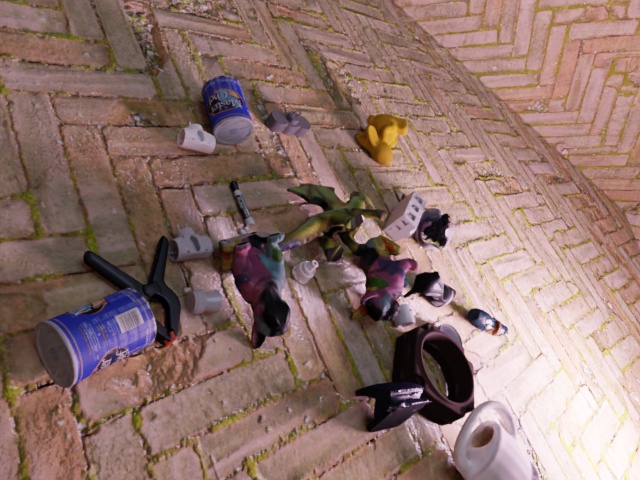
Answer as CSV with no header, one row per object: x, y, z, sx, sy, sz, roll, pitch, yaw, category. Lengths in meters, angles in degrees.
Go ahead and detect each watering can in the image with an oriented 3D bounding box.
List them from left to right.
0.366,0.530,1.140,0.354,0.223,0.102,-46,9,-35,watering can

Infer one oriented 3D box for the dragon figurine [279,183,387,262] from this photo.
0.004,-0.065,1.287,0.412,0.120,0.246,-6,34,-37,dragon figurine

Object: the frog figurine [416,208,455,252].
0.358,-0.035,1.608,0.122,0.137,0.160,-15,5,13,frog figurine
